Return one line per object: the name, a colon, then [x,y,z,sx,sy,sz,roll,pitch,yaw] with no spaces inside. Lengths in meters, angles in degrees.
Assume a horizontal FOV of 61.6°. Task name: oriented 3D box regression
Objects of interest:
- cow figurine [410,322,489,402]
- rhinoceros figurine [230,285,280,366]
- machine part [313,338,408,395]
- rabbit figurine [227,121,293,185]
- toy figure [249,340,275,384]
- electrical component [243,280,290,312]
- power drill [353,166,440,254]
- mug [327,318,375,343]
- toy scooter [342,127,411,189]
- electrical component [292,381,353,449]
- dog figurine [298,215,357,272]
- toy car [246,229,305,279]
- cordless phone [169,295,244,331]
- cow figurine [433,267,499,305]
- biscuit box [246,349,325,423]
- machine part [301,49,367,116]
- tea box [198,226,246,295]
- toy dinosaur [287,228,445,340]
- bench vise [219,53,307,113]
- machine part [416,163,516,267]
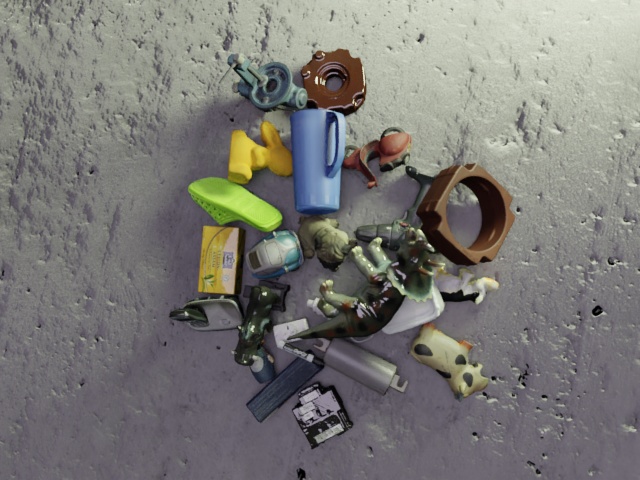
cow figurine: [0.302,0.289,1.254,0.195,0.085,0.127,30,83,7]
rhinoceros figurine: [-0.152,0.202,1.271,0.073,0.112,0.190,16,86,4]
machine part: [0.093,0.299,1.286,0.243,0.079,0.079,27,89,9]
rabbit figurine: [-0.145,-0.211,1.367,0.173,0.122,0.162,9,76,-5]
toy figure: [-0.158,0.276,1.336,0.064,0.058,0.154,-21,79,-14]
electrical component: [-0.138,0.136,1.351,0.119,0.047,0.074,13,86,8]
power drill: [0.215,-0.072,1.303,0.232,0.086,0.207,16,83,8]
mug: [0.080,0.196,1.301,0.107,0.081,0.109,-25,85,15]
toy scooter: [0.146,-0.193,1.313,0.184,0.075,0.135,-19,57,8]
electrical component: [0.002,0.415,1.298,0.115,0.058,0.134,-27,81,3]
dog figurine: [0.001,-0.006,1.272,0.172,0.190,0.121,28,89,11]
toy car: [-0.127,0.039,1.313,0.162,0.103,0.109,-21,82,29]
cordless phone: [-0.272,0.174,1.297,0.147,0.184,0.088,-5,79,8]
cow figurine: [0.332,0.115,1.273,0.167,0.068,0.098,15,93,14]
biscuit box: [-0.083,0.355,1.314,0.202,0.059,0.063,-42,79,3]
machine part: [0.036,-0.400,1.372,0.179,0.056,0.179,-1,85,7]
tea box: [-0.248,0.052,1.364,0.098,0.068,0.169,1,84,9]
toy dinosaur: [0.110,0.134,1.194,0.192,0.131,0.404,44,107,23]
bench vise: [-0.152,-0.385,1.297,0.224,0.240,0.129,33,93,28]
machine part: [0.334,-0.057,1.233,0.201,0.087,0.201,38,73,-19]
